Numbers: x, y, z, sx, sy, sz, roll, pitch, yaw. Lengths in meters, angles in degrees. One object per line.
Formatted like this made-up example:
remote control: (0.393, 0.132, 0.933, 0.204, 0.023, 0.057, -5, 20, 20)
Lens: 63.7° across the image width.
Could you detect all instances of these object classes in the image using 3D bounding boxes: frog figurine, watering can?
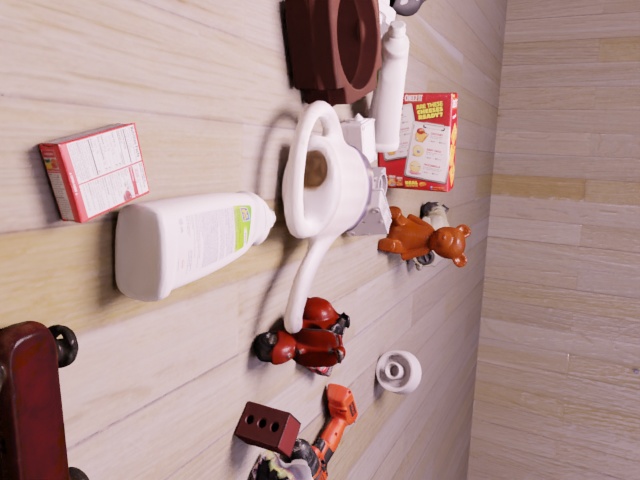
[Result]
frog figurine: (-0.047, 0.425, 0.817, 0.156, 0.122, 0.141, 57, 26, -36)
watering can: (0.003, -0.042, 0.827, 0.225, 0.104, 0.346, -5, 100, -64)
